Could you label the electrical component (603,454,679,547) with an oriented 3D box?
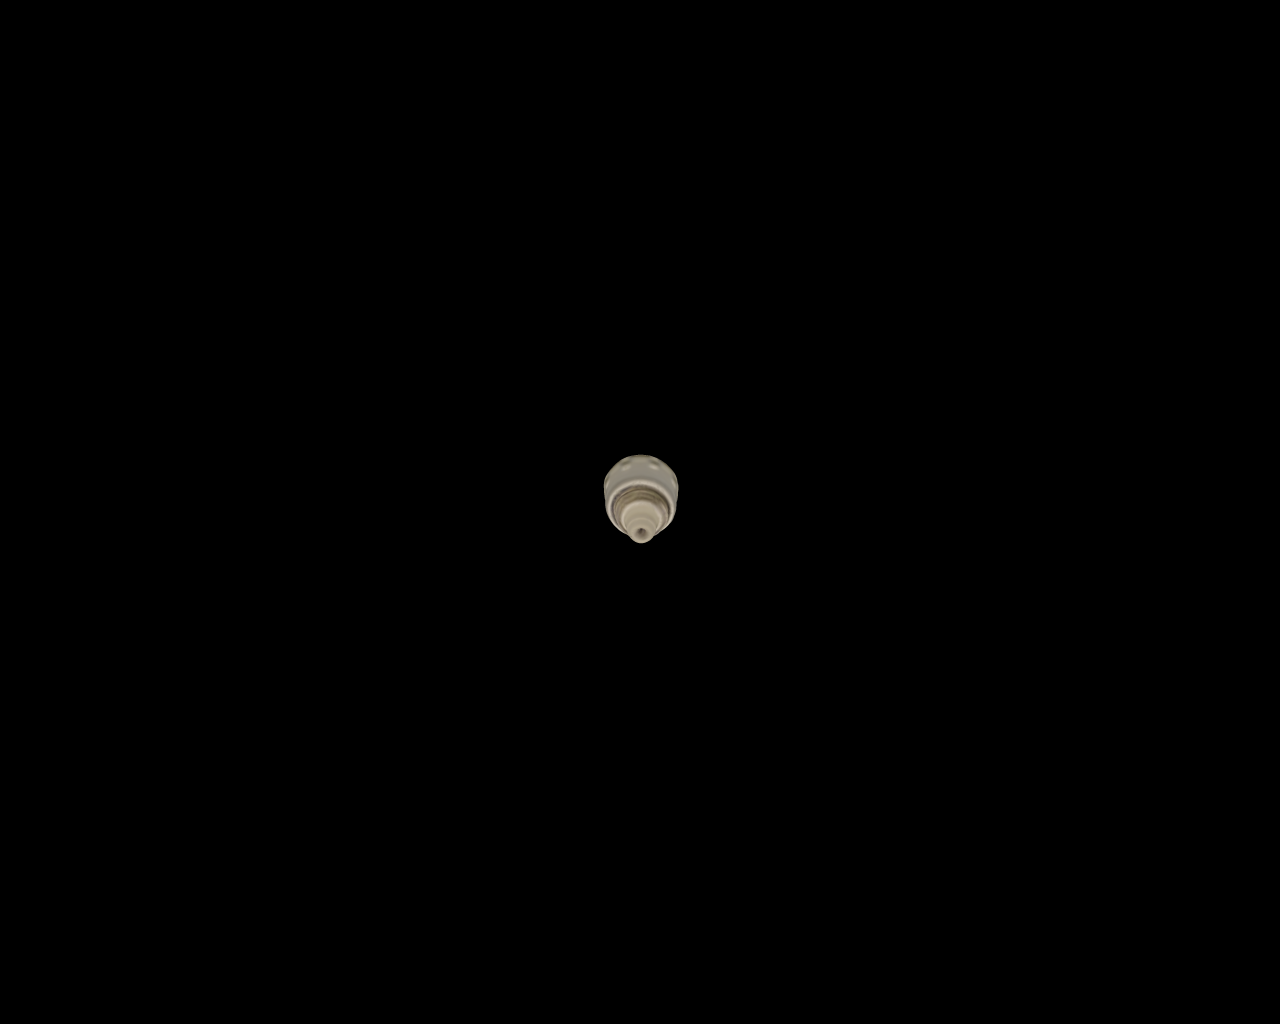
[{"bbox_3d":[0.001,-0.003,0.650,0.048,0.048,0.062,0,31,0],"label":"electrical component"}]
